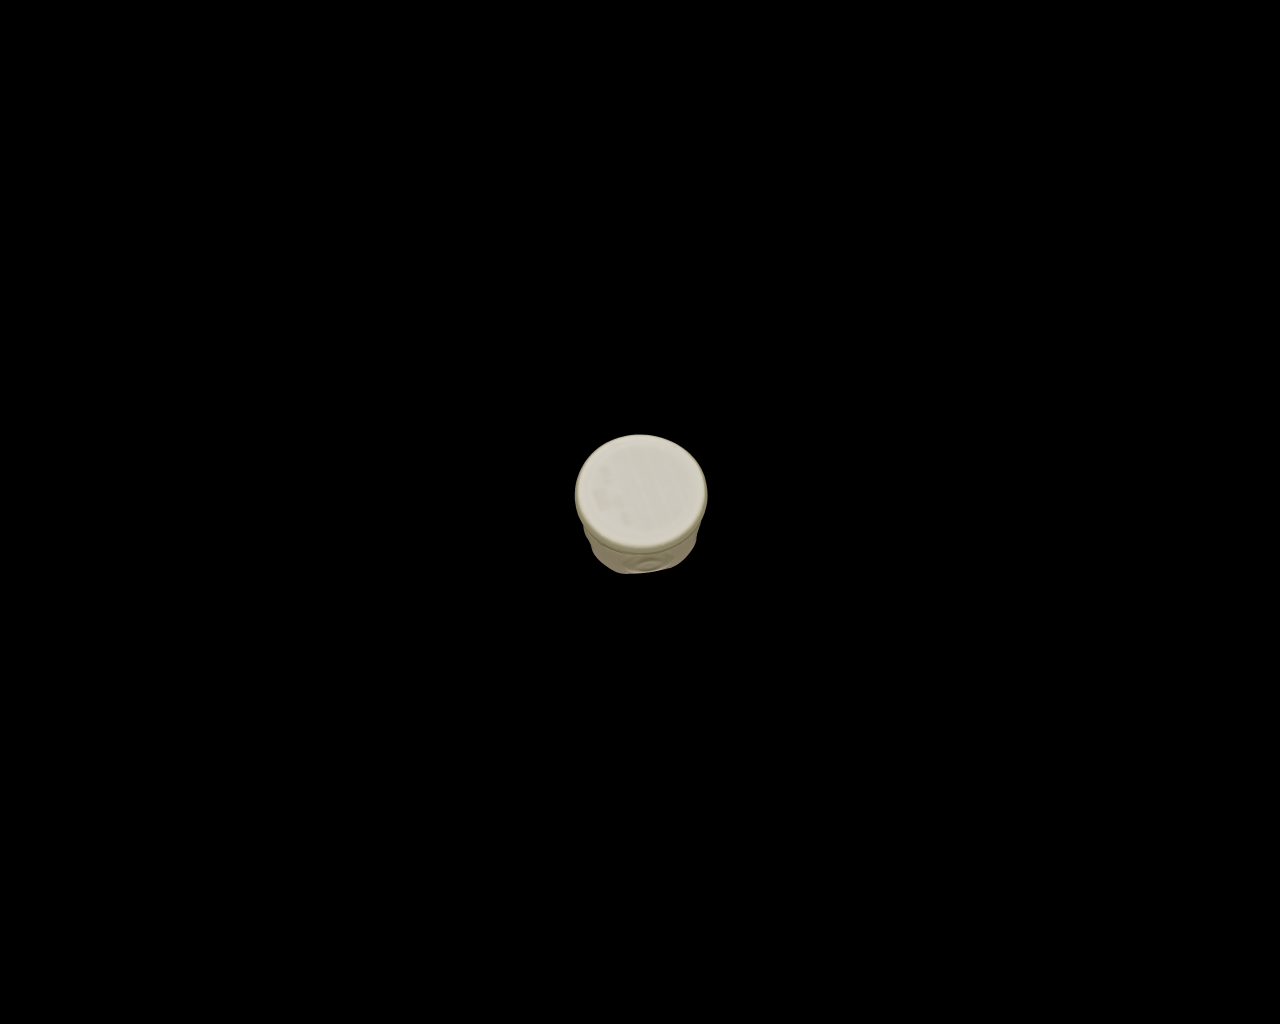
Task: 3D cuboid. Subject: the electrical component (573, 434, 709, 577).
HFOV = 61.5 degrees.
[{"bbox_3d":[0.001,-0.003,0.650,0.080,0.080,0.051,0,-27,0],"label":"electrical component"}]
